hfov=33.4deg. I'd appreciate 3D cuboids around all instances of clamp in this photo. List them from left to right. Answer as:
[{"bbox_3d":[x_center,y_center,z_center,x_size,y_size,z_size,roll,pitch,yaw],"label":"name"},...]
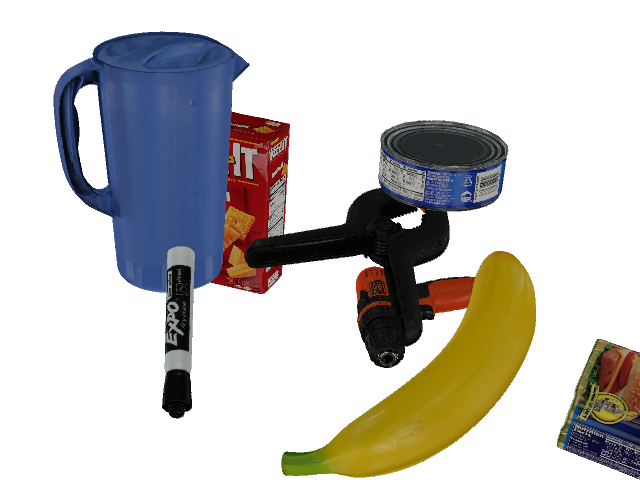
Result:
[{"bbox_3d":[0.060,0.008,0.930,0.165,0.036,0.209,32,42,25],"label":"clamp"}]

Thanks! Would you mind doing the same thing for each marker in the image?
[{"bbox_3d":[-0.092,0.058,0.693,0.020,0.121,0.020,-2,-34,-2],"label":"marker"}]

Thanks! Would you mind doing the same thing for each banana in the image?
[{"bbox_3d":[0.066,0.061,0.541,0.070,0.037,0.197,21,42,35],"label":"banana"}]

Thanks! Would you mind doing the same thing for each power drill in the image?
[{"bbox_3d":[0.134,0.080,1.207,0.187,0.057,0.184,-3,27,-1],"label":"power drill"}]

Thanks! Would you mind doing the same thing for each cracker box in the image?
[{"bbox_3d":[-0.129,-0.051,1.330,0.164,0.214,0.072,13,29,16],"label":"cracker box"}]

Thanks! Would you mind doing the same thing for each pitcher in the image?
[{"bbox_3d":[-0.160,-0.074,1.045,0.149,0.243,0.144,11,27,16],"label":"pitcher"}]

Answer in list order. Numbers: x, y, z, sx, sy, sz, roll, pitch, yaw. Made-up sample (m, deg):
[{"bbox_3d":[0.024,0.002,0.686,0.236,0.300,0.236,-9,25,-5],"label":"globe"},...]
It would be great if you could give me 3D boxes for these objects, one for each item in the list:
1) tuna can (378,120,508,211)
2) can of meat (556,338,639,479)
[{"bbox_3d":[0.082,-0.051,0.723,0.086,0.034,0.086,2,26,-1],"label":"tuna can"},{"bbox_3d":[0.233,0.128,0.800,0.084,0.057,0.102,19,41,19],"label":"can of meat"}]
